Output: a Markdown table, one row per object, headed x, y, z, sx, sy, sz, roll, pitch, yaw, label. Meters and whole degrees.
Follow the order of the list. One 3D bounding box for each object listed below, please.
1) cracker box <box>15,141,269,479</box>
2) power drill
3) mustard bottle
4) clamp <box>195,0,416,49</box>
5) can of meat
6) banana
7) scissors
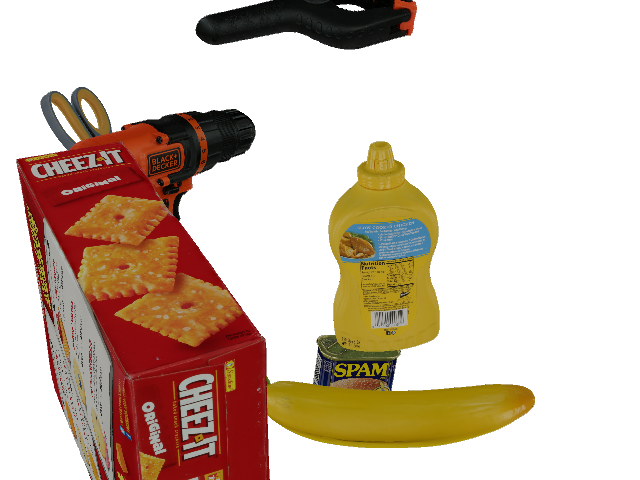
| x | y | z | sx | sy | sz | roll | pitch | yaw | label |
| --- | --- | --- | --- | --- | --- | --- | --- | --- | --- |
| -0.096 | 0.066 | 0.568 | 0.072 | 0.164 | 0.214 | -13 | 34 | -21 | cracker box |
| -0.123 | -0.010 | 0.873 | 0.057 | 0.188 | 0.184 | 17 | 25 | 39 | power drill |
| 0.056 | 0.004 | 0.942 | 0.096 | 0.192 | 0.058 | -4 | 28 | -1 | mustard bottle |
| -0.010 | -0.199 | 0.853 | 0.171 | 0.120 | 0.039 | 5 | -27 | -5 | clamp |
| 0.042 | 0.167 | 1.324 | 0.102 | 0.084 | 0.057 | 1 | 24 | -15 | can of meat |
| 0.041 | 0.111 | 0.713 | 0.198 | 0.037 | 0.069 | 3 | 30 | 14 | banana |
| -0.204 | -0.072 | 1.064 | 0.016 | 0.201 | 0.096 | -24 | 27 | 24 | scissors |
